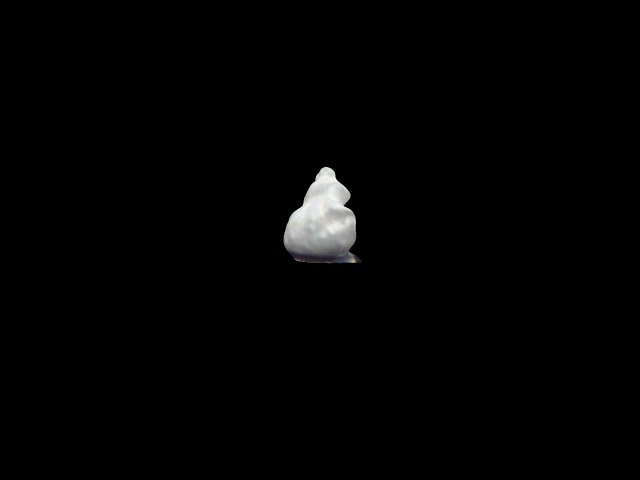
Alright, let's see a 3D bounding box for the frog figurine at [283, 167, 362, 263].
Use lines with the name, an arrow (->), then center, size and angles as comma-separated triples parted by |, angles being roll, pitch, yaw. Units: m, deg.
frog figurine -> 0.003, -0.043, 0.850 | 0.123, 0.159, 0.137 | -1, 1, -32
